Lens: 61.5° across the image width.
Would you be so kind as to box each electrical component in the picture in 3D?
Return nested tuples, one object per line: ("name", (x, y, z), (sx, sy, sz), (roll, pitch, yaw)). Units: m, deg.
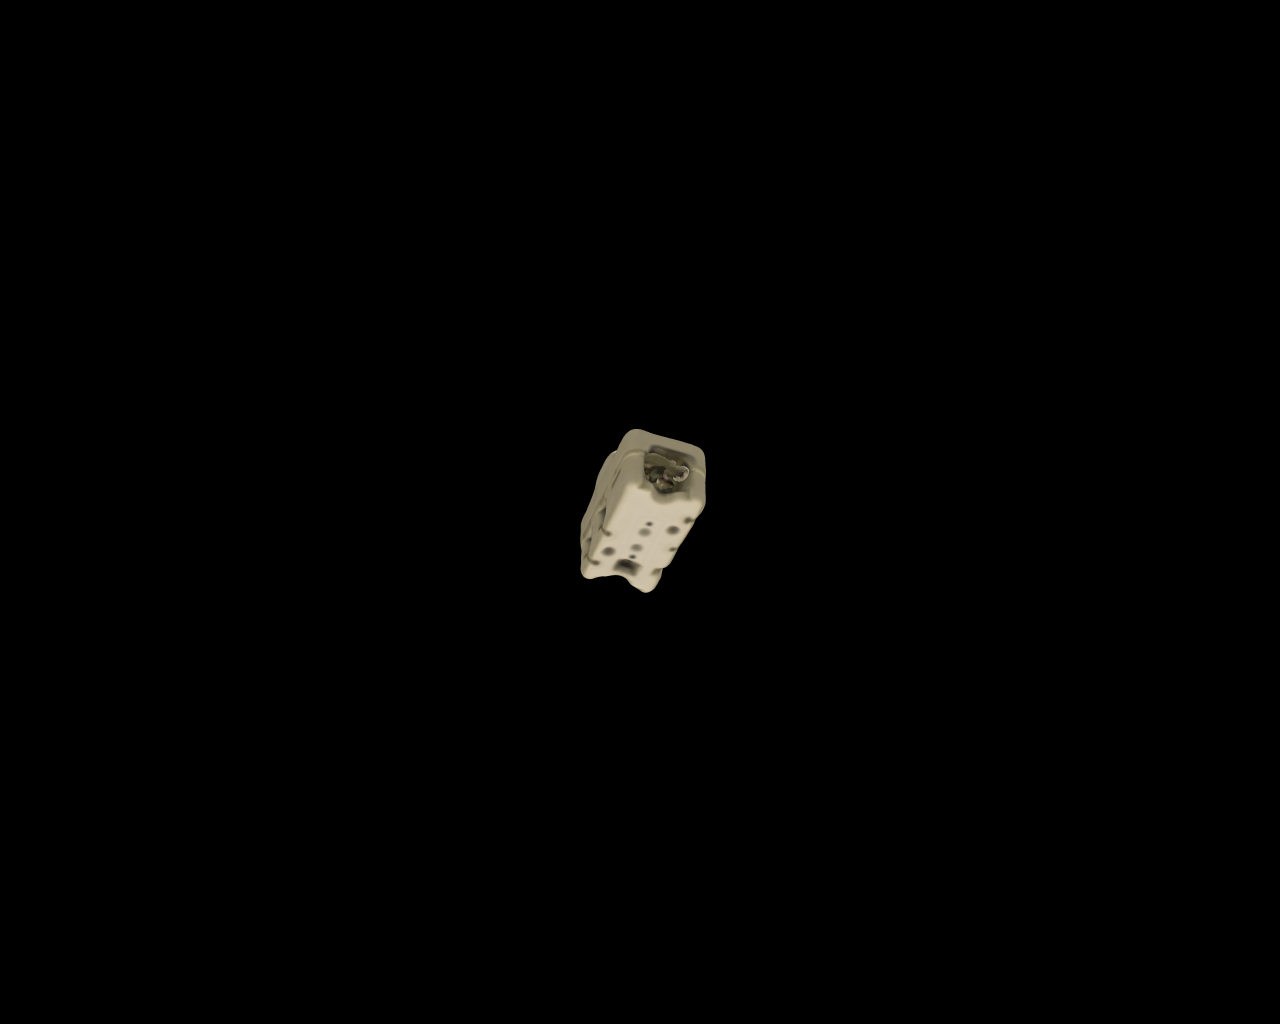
("electrical component", (0.001, -0.003, 0.650), (0.050, 0.056, 0.089), (15, -46, -15))
